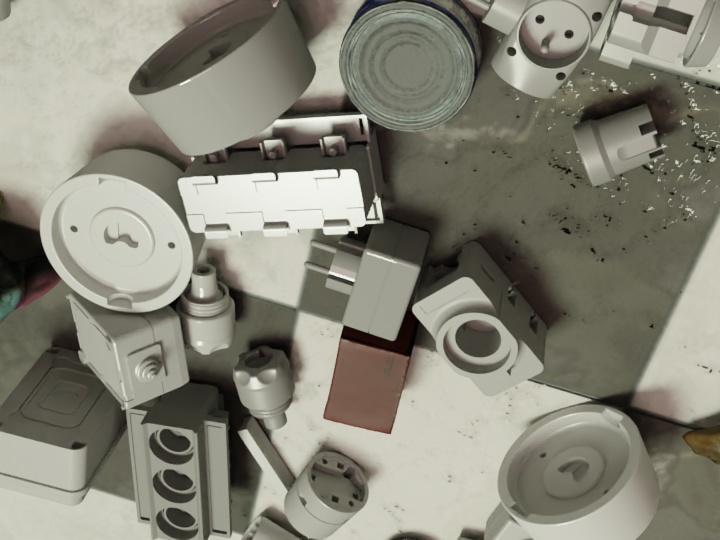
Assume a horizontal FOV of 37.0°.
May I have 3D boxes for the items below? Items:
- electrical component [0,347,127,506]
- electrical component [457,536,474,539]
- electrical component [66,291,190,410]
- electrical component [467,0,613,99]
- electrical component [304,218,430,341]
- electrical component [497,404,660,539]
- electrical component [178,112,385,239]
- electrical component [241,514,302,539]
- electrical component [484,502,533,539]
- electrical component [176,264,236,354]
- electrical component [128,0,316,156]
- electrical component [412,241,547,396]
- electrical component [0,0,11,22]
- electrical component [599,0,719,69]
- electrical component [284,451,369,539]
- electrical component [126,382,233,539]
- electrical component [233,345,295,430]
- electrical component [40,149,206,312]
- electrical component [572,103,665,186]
[{"bbox_3d":[-0.227,0.118,0.824,0.078,0.113,0.057,14,121,4],"label":"electrical component"},{"bbox_3d":[0.098,0.238,0.869,0.046,0.040,0.040,13,124,12],"label":"electrical component"},{"bbox_3d":[-0.161,0.051,0.777,0.096,0.061,0.061,35,138,45],"label":"electrical component"},{"bbox_3d":[0.096,-0.151,0.620,0.079,0.044,0.077,26,124,-4],"label":"electrical component"},{"bbox_3d":[0.000,0.000,0.736,0.077,0.047,0.065,18,124,1],"label":"electrical component"},{"bbox_3d":[0.159,0.156,0.765,0.108,0.108,0.060,-21,121,24],"label":"electrical component"},{"bbox_3d":[-0.051,-0.057,0.702,0.121,0.063,0.078,-2,122,14],"label":"electrical component"},{"bbox_3d":[-0.061,0.246,0.908,0.081,0.043,0.043,34,123,-9],"label":"electrical component"},{"bbox_3d":[0.133,0.219,0.826,0.066,0.076,0.047,26,124,-4],"label":"electrical component"},{"bbox_3d":[-0.112,0.026,0.781,0.043,0.043,0.062,7,122,9],"label":"electrical component"},{"bbox_3d":[-0.078,-0.113,0.650,0.108,0.108,0.060,-19,122,23],"label":"electrical component"},{"bbox_3d":[0.083,0.036,0.734,0.050,0.055,0.089,-31,110,28],"label":"electrical component"},{"bbox_3d":[-0.242,-0.191,0.675,0.040,0.040,0.078,13,124,5],"label":"electrical component"},{"bbox_3d":[0.174,-0.146,0.598,0.057,0.058,0.078,19,124,5],"label":"electrical component"},{"bbox_3d":[-0.028,0.180,0.853,0.055,0.055,0.047,32,127,-8],"label":"electrical component"},{"bbox_3d":[-0.138,0.152,0.855,0.079,0.063,0.121,8,123,8],"label":"electrical component"},{"bbox_3d":[-0.070,0.092,0.813,0.043,0.043,0.062,-3,122,15],"label":"electrical component"},{"bbox_3d":[-0.158,-0.032,0.744,0.108,0.060,0.108,6,123,9],"label":"electrical component"},{"bbox_3d":[0.158,-0.077,0.656,0.046,0.040,0.040,-20,115,17],"label":"electrical component"}]
